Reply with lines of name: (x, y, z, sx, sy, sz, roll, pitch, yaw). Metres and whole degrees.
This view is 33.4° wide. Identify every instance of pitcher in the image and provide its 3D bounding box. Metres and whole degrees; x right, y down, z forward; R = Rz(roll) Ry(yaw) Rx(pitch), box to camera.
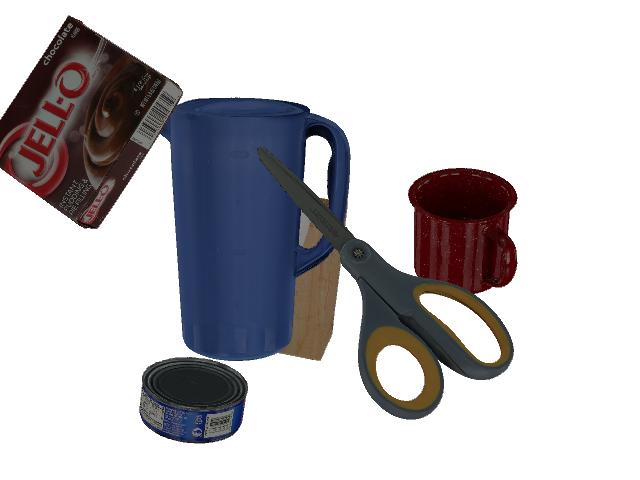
pitcher: (-0.068, -0.014, 1.018, 0.144, 0.243, 0.149, -11, 19, -38)

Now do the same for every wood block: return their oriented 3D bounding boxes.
wood block: (-0.023, 0.049, 1.486, 0.090, 0.206, 0.090, 10, 22, 8)

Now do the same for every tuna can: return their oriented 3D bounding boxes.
tuna can: (-0.103, 0.129, 0.865, 0.086, 0.034, 0.086, 8, 20, -3)

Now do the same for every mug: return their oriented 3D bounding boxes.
mug: (0.130, -0.001, 0.928, 0.093, 0.081, 0.117, -21, 37, -27)

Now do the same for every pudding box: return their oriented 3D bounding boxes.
pudding box: (-0.158, -0.078, 0.708, 0.090, 0.113, 0.039, 33, -1, 17)

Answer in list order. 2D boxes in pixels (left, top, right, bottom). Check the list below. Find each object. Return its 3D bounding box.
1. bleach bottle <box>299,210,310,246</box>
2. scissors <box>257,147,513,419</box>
bleach bottle: (-0.070, -0.004, 1.245, 0.103, 0.068, 0.250, 4, 34, 12)
scissors: (0.016, 0.027, 0.622, 0.202, 0.096, 0.016, 33, -26, 15)
